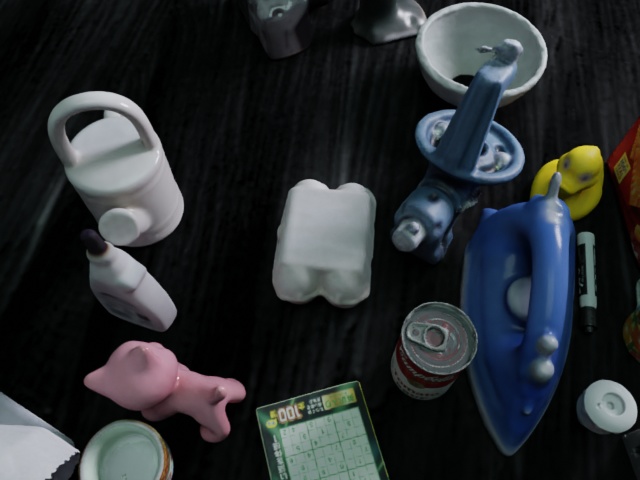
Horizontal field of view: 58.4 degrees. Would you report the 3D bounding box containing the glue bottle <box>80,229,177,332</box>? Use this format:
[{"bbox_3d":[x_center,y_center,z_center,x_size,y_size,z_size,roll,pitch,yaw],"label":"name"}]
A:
[{"bbox_3d":[-0.191,0.036,0.549,0.078,0.173,0.037,19,63,10],"label":"glue bottle"}]

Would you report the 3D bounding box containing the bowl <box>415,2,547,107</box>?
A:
[{"bbox_3d":[0.203,-0.228,0.751,0.167,0.075,0.167,0,62,0],"label":"bowl"}]

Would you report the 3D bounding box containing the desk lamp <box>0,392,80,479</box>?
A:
[{"bbox_3d":[-0.278,0.181,0.447,0.203,0.213,0.118,27,65,13],"label":"desk lamp"}]

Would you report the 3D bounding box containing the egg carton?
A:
[{"bbox_3d":[0.006,0.002,0.628,0.107,0.069,0.150,5,62,2],"label":"egg carton"}]

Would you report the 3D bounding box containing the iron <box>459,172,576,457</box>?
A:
[{"bbox_3d":[0.206,0.066,0.554,0.118,0.141,0.258,9,62,5],"label":"iron"}]

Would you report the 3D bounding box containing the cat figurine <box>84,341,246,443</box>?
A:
[{"bbox_3d":[-0.141,0.133,0.529,0.127,0.118,0.067,13,62,7],"label":"cat figurine"}]

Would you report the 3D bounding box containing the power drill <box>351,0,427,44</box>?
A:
[{"bbox_3d":[0.108,-0.369,0.751,0.230,0.208,0.075,-17,63,-9],"label":"power drill"}]

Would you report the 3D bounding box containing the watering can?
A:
[{"bbox_3d":[-0.208,-0.074,0.596,0.101,0.194,0.172,-32,66,-16],"label":"watering can"}]

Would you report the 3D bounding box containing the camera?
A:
[{"bbox_3d":[-0.039,-0.349,0.800,0.137,0.101,0.143,-20,64,-11],"label":"camera"}]

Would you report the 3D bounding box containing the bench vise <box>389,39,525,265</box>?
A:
[{"bbox_3d":[0.152,-0.080,0.588,0.121,0.220,0.207,14,62,7],"label":"bench vise"}]

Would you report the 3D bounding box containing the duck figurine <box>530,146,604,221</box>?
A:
[{"bbox_3d":[0.297,-0.076,0.664,0.105,0.086,0.077,-41,69,-20],"label":"duck figurine"}]
